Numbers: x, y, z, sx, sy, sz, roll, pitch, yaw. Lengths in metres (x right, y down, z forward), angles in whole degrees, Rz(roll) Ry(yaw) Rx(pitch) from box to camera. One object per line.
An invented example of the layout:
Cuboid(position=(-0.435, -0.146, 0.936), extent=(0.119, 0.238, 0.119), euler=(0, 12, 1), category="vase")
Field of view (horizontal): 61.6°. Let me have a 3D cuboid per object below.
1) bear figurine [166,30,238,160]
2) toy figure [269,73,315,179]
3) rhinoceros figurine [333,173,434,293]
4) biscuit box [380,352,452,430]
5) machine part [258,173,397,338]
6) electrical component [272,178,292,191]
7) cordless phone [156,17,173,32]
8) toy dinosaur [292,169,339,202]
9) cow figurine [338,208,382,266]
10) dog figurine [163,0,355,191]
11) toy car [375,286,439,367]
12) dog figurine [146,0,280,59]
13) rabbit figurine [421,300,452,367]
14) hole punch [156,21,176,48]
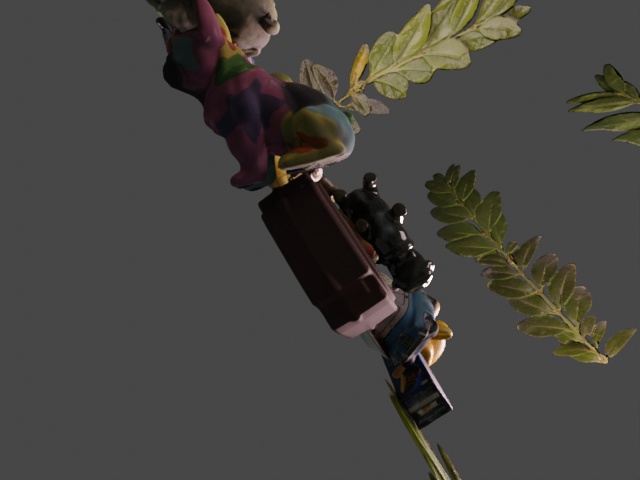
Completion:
Cuboid(position=(-0.113, -0.209, 0.733), extent=(0.195, 0.132, 0.120), euler=(61, -176, -25), category="bear figurine")
Cuboid(position=(-0.056, -0.202, 0.936), extent=(0.089, 0.082, 0.180), euler=(-30, 78, 50), category="toy figure")
Cuboid(position=(0.088, -0.007, 0.759), extent=(0.190, 0.073, 0.112), euler=(57, 172, 35), category="rhinoceros figurine")
Cuboid(position=(0.153, 0.227, 0.891), extent=(0.059, 0.063, 0.203), euler=(55, -176, -9), category="biscuit box")
Cuboid(position=(0.016, 0.023, 0.711), extent=(0.201, 0.087, 0.201), euler=(58, -174, 19), category="machine part")
Cuboid(position=(-0.093, -0.134, 0.984), extent=(0.102, 0.045, 0.078), euler=(59, 155, -6), category="electrical component")
Cuboid(position=(-0.216, -0.335, 0.988), extent=(0.146, 0.089, 0.184), euler=(58, -165, 7), category="cordless phone")
Cuboid(position=(-0.047, -0.145, 1.208), extent=(0.199, 0.105, 0.471), euler=(54, 178, 20), category="toy dinosaur")
Cuboid(position=(0.071, -0.014, 0.932), extent=(0.195, 0.085, 0.127), euler=(-101, -11, -64), category="cow figurine")
Cuboid(position=(-0.074, -0.174, 0.618), extent=(0.108, 0.192, 0.219), euler=(-46, -63, -80), category="dog figurine")
Cuboid(position=(0.128, 0.130, 0.884), extent=(0.103, 0.109, 0.162), euler=(34, -163, -1), category="toy car")
Cuboid(position=(-0.163, -0.325, 0.706), extent=(0.173, 0.121, 0.190), euler=(8, 175, 35), category="dog figurine")
Cuboid(position=(0.183, 0.196, 1.068), extent=(0.173, 0.162, 0.122), euler=(26, -142, -46), category="rabbit figurine")
Cuboid(position=(-0.193, -0.311, 0.882), extent=(0.142, 0.092, 0.116), euler=(49, -176, -39), category="hole punch")
